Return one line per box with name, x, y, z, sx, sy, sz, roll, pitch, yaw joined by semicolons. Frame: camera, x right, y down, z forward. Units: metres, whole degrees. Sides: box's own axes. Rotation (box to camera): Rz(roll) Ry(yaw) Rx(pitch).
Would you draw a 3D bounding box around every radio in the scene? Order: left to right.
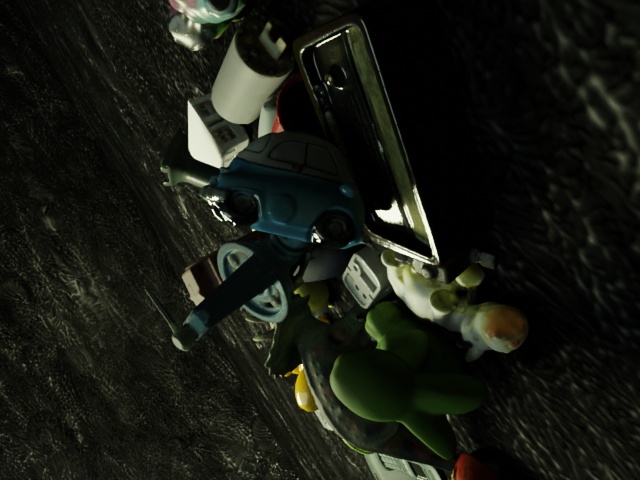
radio;0.064;-0.098;0.497;0.131;0.073;0.229;20;137;59

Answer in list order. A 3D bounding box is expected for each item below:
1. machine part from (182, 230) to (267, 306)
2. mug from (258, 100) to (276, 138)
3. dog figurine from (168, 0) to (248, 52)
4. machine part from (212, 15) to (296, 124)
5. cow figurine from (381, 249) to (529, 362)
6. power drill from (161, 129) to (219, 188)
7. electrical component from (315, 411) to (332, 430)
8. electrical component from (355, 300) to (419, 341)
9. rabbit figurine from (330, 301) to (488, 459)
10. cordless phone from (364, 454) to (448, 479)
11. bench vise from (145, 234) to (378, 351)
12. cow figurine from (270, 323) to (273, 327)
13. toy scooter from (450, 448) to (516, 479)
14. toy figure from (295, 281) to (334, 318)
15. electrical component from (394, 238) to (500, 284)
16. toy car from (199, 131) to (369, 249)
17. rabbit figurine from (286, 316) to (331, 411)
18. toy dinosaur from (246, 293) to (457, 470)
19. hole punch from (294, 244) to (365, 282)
machine part;-0.137;0.044;0.951;0.087;0.201;0.201;64;159;-1
mug;-0.043;-0.120;0.684;0.110;0.081;0.107;-110;12;-61
dog figurine;-0.112;-0.301;0.582;0.108;0.191;0.219;26;-169;-11
machine part;-0.088;-0.210;0.683;0.079;0.079;0.243;61;159;-5
cow figurine;0.139;0.071;0.561;0.168;0.068;0.098;44;160;41
power drill;-0.138;-0.098;0.845;0.207;0.086;0.232;17;163;-10
electrical component;0.050;0.295;0.988;0.058;0.115;0.134;61;157;1
electrical component;0.092;0.102;0.697;0.102;0.078;0.045;142;109;-71
rabbit figurine;0.080;0.152;0.552;0.159;0.170;0.121;30;103;30
cordless phone;0.170;0.400;0.911;0.146;0.089;0.184;62;154;-7
bench vise;-0.073;0.040;0.638;0.129;0.240;0.223;50;143;0
cow figurine;-0.056;0.188;1.123;0.194;0.085;0.127;66;164;-10
toy scooter;0.220;0.362;0.675;0.184;0.135;0.075;42;154;40
toy figure;-0.048;0.094;0.988;0.180;0.082;0.089;16;136;63
electrical component;0.123;0.017;0.525;0.094;0.063;0.021;21;136;43
toy car;-0.027;-0.052;0.514;0.109;0.161;0.103;-165;90;-73
rabbit figurine;-0.002;0.230;0.978;0.122;0.162;0.173;33;-157;-15
toy dinosaur;0.051;0.212;0.774;0.405;0.192;0.131;54;160;17
hole punch;-0.002;-0.002;0.754;0.116;0.092;0.142;-3;112;62
